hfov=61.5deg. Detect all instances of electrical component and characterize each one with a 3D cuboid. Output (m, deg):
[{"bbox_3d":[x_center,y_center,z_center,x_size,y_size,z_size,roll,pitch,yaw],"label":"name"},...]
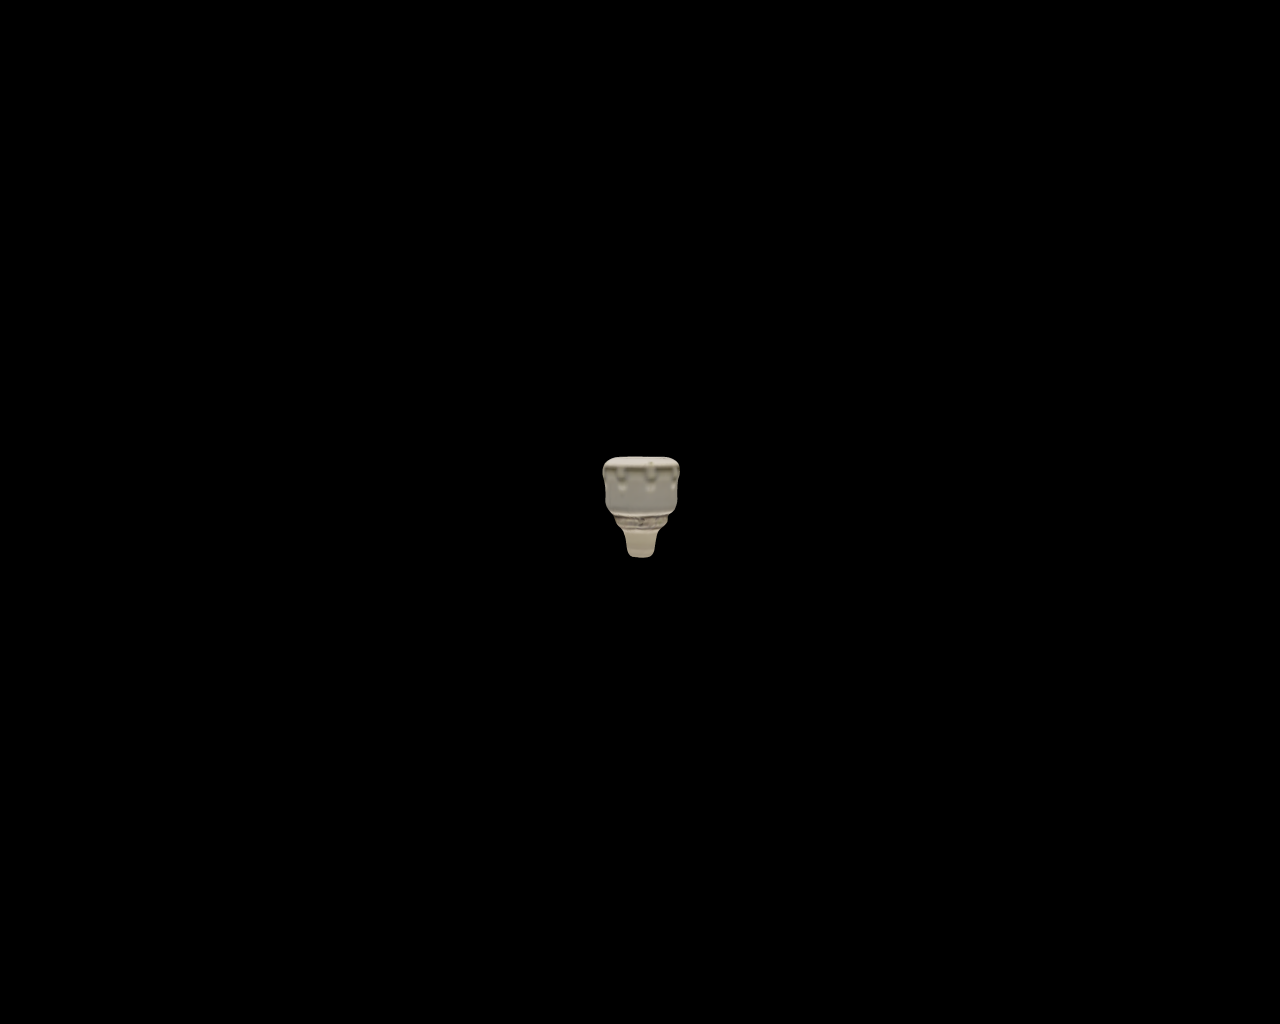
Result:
[{"bbox_3d":[0.001,-0.003,0.650,0.048,0.062,0.048,0,4,0],"label":"electrical component"}]
